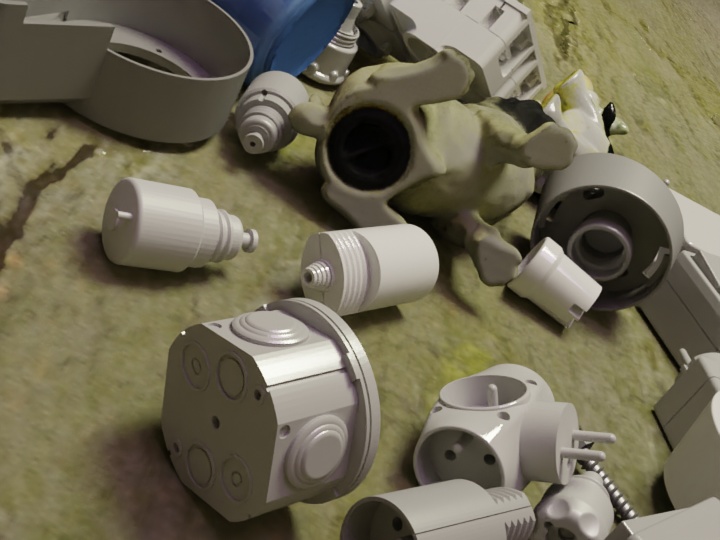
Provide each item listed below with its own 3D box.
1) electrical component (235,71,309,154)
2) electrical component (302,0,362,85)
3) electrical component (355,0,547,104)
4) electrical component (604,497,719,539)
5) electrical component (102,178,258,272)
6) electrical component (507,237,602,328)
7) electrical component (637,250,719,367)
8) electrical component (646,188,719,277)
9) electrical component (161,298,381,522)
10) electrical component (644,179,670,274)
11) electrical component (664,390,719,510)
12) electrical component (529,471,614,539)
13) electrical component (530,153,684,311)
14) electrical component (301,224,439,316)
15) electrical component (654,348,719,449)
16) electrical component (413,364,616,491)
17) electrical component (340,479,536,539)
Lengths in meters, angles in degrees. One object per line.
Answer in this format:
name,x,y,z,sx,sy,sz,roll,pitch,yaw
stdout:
electrical component,-0.055,-0.090,0.642,0.040,0.040,0.078,29,29,-7
electrical component,-0.020,-0.167,0.771,0.048,0.062,0.048,24,30,-15
electrical component,0.044,-0.189,0.807,0.186,0.060,0.105,40,-5,25
electrical component,0.137,0.139,0.465,0.096,0.061,0.061,-4,46,-47
electrical component,-0.084,-0.019,0.506,0.078,0.040,0.040,9,37,-37
electrical component,0.122,0.009,0.671,0.046,0.040,0.040,39,29,0
electrical component,0.245,0.038,0.726,0.062,0.061,0.096,14,34,-30
electrical component,0.261,-0.007,0.822,0.100,0.048,0.099,26,30,-14
electrical component,-0.035,0.053,0.409,0.051,0.080,0.080,-9,49,-43
electrical component,0.195,-0.032,0.764,0.047,0.076,0.065,36,29,4
electrical component,0.211,0.122,0.566,0.108,0.060,0.108,25,30,-15
electrical component,0.101,0.112,0.499,0.035,0.035,0.061,39,28,9
electrical component,0.160,-0.024,0.702,0.099,0.099,0.064,34,35,2
electrical component,0.000,0.000,0.558,0.081,0.043,0.043,-8,49,-50
electrical component,0.216,0.076,0.652,0.066,0.047,0.076,20,32,-23
electrical component,0.076,0.077,0.493,0.079,0.044,0.077,2,17,27
electrical component,0.036,0.107,0.432,0.081,0.043,0.043,1,43,-45
